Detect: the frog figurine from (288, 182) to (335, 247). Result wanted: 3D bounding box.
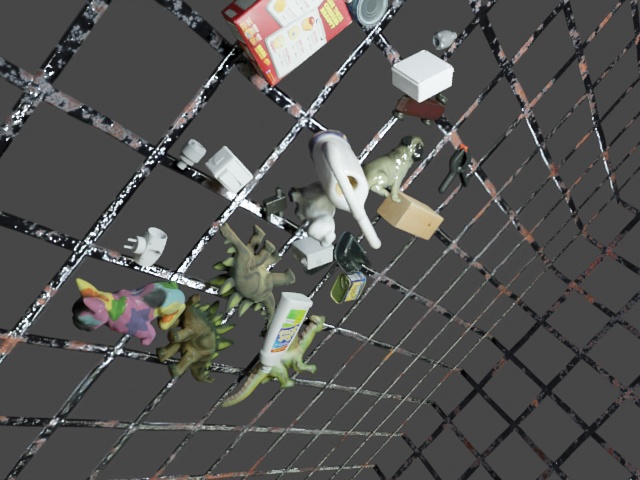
[{"bbox_3d":[0.004,-0.066,1.309,0.124,0.162,0.134,-21,137,-28],"label":"frog figurine"}]

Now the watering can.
[{"bbox_3d":[0.065,-0.130,1.262,0.104,0.229,0.341,-24,143,6],"label":"watering can"}]

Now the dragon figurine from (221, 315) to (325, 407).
[{"bbox_3d":[-0.144,0.359,1.644,0.414,0.123,0.238,-23,120,-28],"label":"dragon figurine"}]
